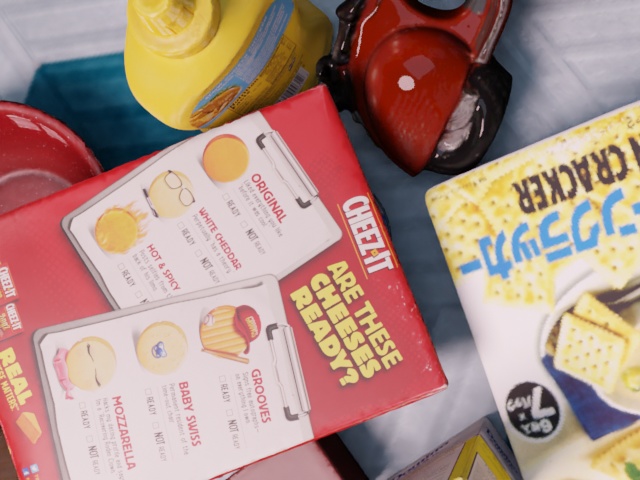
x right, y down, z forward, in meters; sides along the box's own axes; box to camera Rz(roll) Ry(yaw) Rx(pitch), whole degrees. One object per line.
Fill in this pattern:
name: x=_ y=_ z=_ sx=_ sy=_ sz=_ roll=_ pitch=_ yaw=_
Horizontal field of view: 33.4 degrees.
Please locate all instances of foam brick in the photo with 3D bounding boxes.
foam brick: x=-0.019 y=0.142 z=0.600 sx=0.078 sy=0.053 sz=0.051 roll=-38 pitch=81 yaw=8

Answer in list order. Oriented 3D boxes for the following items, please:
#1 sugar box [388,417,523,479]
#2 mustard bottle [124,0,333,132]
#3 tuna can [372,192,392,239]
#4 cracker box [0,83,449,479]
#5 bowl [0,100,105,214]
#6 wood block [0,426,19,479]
sugar box: x=0.051 y=0.139 z=0.521 sx=0.093 sy=0.176 sz=0.048 roll=-36 pitch=80 yaw=10
mustard bottle: x=-0.050 y=-0.099 z=0.541 sx=0.058 sy=0.191 sz=0.096 roll=40 pitch=97 yaw=10
tuna can: x=-0.004 y=0.001 z=0.609 sx=0.086 sy=0.033 sz=0.086 roll=0 pitch=89 yaw=15
cracker box: x=-0.063 y=0.039 z=0.551 sx=0.213 sy=0.072 sz=0.164 roll=-22 pitch=83 yaw=2
bowl: x=-0.185 y=0.000 z=0.638 sx=0.162 sy=0.055 sz=0.162 roll=0 pitch=89 yaw=12
wood block: x=-0.230 y=0.160 z=0.567 sx=0.090 sy=0.206 sz=0.091 roll=-13 pitch=86 yaw=12
